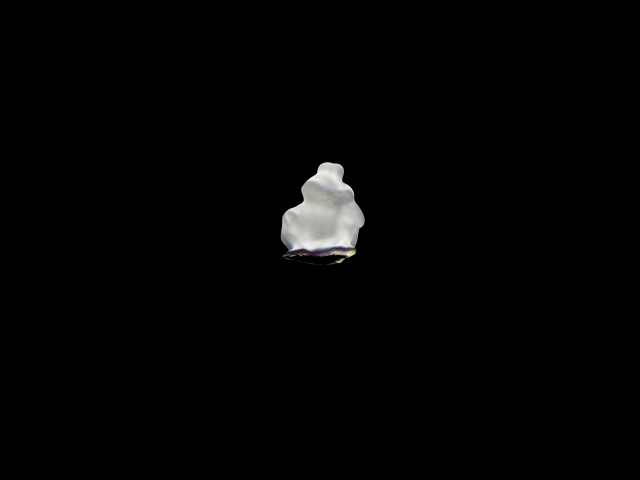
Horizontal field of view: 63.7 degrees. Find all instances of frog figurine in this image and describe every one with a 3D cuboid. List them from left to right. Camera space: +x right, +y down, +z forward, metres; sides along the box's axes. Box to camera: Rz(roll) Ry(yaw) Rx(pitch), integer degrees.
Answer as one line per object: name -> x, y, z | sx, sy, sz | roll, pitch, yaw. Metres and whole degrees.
frog figurine -> 0.003, -0.043, 0.850 | 0.137, 0.162, 0.121 | -7, -19, 23
